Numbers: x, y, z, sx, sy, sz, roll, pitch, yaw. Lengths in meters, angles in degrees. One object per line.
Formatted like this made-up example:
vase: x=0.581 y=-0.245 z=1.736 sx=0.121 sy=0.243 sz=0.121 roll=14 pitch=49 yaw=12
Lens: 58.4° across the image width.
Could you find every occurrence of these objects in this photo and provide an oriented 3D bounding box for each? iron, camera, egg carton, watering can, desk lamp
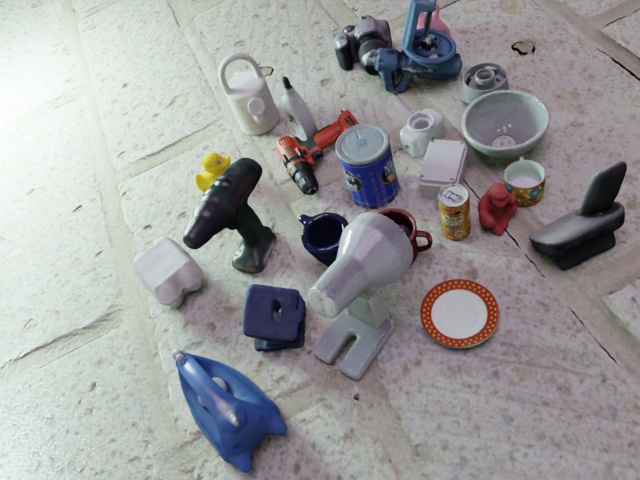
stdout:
iron: x=-0.178 y=0.245 z=0.929 sx=0.119 sy=0.142 sz=0.257 roll=-44 pitch=55 yaw=-16
camera: x=0.107 y=-0.464 z=1.378 sx=0.143 sy=0.101 sz=0.136 roll=-14 pitch=53 yaw=7
egg carton: x=-0.303 y=0.062 z=1.144 sx=0.107 sy=0.069 sz=0.150 roll=-42 pitch=54 yaw=-14
watering can: x=-0.163 y=-0.339 z=1.311 sx=0.101 sy=0.194 sz=0.172 roll=-44 pitch=55 yaw=-16
desk lamp: x=0.062 y=0.088 z=0.923 sx=0.117 sy=0.214 sz=0.203 roll=24 pitch=65 yaw=30

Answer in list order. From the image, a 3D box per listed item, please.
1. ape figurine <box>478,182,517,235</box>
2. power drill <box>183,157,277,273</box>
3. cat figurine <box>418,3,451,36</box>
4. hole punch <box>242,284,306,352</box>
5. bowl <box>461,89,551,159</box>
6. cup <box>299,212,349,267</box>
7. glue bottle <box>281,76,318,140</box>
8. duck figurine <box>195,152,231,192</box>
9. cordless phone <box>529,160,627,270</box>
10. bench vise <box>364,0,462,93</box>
ape figurine: x=0.319 y=-0.066 z=1.033 sx=0.078 sy=0.092 sz=0.076 roll=-23 pitch=52 yaw=0
power drill: x=-0.159 y=-0.031 z=1.079 sx=0.075 sy=0.209 sz=0.230 roll=8 pitch=58 yaw=22
cat figurine: x=0.251 y=-0.502 z=1.350 sx=0.067 sy=0.118 sz=0.128 roll=24 pitch=65 yaw=30
hole punch: x=-0.079 y=0.132 z=1.012 sx=0.101 sy=0.091 sz=0.108 roll=-8 pitch=54 yaw=12
bowl: x=0.367 y=-0.217 z=1.138 sx=0.167 sy=0.075 sz=0.167 roll=-8 pitch=54 yaw=11
cup: x=0.010 y=0.004 z=1.075 sx=0.117 sy=0.095 sz=0.092 roll=34 pitch=71 yaw=33
glue bottle: x=-0.054 y=-0.291 z=1.256 sx=0.037 sy=0.173 sz=0.078 roll=-44 pitch=55 yaw=-15
duck figurine: x=-0.234 y=-0.156 z=1.269 sx=0.104 sy=0.086 sz=0.077 roll=-17 pitch=52 yaw=5
cordless phone: x=0.422 y=-0.049 z=0.930 sx=0.147 sy=0.185 sz=0.094 roll=-29 pitch=52 yaw=-5
bench vise: x=0.200 y=-0.424 z=1.245 sx=0.207 sy=0.220 sz=0.121 roll=-22 pitch=52 yaw=1
